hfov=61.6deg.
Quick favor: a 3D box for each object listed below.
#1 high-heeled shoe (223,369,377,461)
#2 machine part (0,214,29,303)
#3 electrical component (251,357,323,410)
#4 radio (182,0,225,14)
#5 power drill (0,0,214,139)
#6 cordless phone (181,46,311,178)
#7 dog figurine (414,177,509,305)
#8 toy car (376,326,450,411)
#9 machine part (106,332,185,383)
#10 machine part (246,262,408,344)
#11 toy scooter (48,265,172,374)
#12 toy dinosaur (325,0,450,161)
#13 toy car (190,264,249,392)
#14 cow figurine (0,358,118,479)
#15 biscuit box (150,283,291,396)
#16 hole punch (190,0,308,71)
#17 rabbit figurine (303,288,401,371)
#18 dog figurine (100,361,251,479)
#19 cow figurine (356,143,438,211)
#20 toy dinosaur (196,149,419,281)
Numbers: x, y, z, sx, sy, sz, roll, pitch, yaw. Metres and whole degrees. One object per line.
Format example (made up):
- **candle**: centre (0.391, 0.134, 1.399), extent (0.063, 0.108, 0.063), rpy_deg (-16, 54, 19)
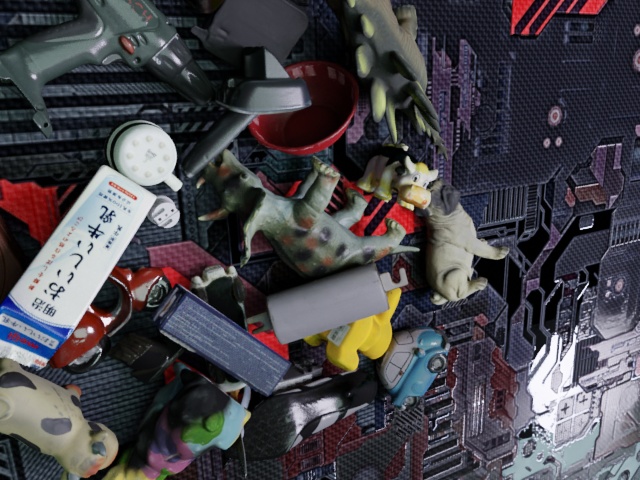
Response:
- **high-heeled shoe**: centre (-0.026, 0.274, 0.855), extent (0.249, 0.145, 0.086), rpy_deg (-25, 76, 7)
- **machine part**: centre (-0.453, 0.028, 0.596), extent (0.201, 0.087, 0.200), rpy_deg (-28, 115, -18)
- **electrical component**: centre (-0.055, 0.270, 0.891), extent (0.115, 0.058, 0.134), rpy_deg (-6, 106, -25)
- **radio**: centre (-0.176, -0.372, 0.595), extent (0.229, 0.073, 0.131), rpy_deg (37, 85, -3)
- **power drill**: centre (-0.264, -0.210, 0.638), extent (0.207, 0.086, 0.231), rpy_deg (-39, 117, -10)
- **cordless phone**: centre (-0.109, -0.145, 0.669), extent (0.184, 0.147, 0.088), rpy_deg (-47, 117, 1)
- **dog figurine**: centre (0.208, 0.002, 0.949), extent (0.190, 0.121, 0.172), rpy_deg (40, 78, -17)
- **toy car**: centre (0.155, 0.219, 0.974), extent (0.103, 0.109, 0.161), rpy_deg (30, 100, -9)
- **machine part**: centre (-0.236, 0.160, 0.741), extent (0.084, 0.039, 0.138), rpy_deg (-41, 160, -8)
- **machine part**: centre (0.011, 0.093, 0.789), extent (0.243, 0.079, 0.079), rpy_deg (-18, 113, 1)
- **toy scooter**: centre (-0.297, 0.078, 0.700), extent (0.184, 0.075, 0.135), rpy_deg (-41, 119, -16)
- **toy dinosaur**: centre (0.102, -0.241, 0.763), extent (0.471, 0.105, 0.198), rpy_deg (18, 56, -58)
- **toy car**: centre (-0.143, 0.133, 0.808), extent (0.073, 0.056, 0.201), rpy_deg (-17, 108, -26)
- **cow figurine**: centre (-0.343, 0.235, 0.686), extent (0.085, 0.127, 0.194), rpy_deg (-49, 117, -5)
- **biscuit box**: centre (-0.134, 0.142, 0.746), extent (0.202, 0.059, 0.063), rpy_deg (42, 77, -29)
- **hole punch**: centre (-0.091, -0.290, 0.716), extent (0.142, 0.092, 0.115), rpy_deg (21, 123, -33)
- **rabbit figurine**: centre (0.065, 0.138, 0.905), extent (0.173, 0.122, 0.162), rpy_deg (38, 75, -45)
- **dog figurine**: centre (-0.213, 0.294, 0.745), extent (0.108, 0.192, 0.219), rpy_deg (43, 69, -22)
- **cow figurine**: centre (0.128, -0.100, 0.826), extent (0.068, 0.167, 0.098), rpy_deg (24, 93, -26)
- **toy dinosaur**: centre (0.000, -0.002, 0.820), extent (0.404, 0.131, 0.192), rpy_deg (36, 98, -35)
